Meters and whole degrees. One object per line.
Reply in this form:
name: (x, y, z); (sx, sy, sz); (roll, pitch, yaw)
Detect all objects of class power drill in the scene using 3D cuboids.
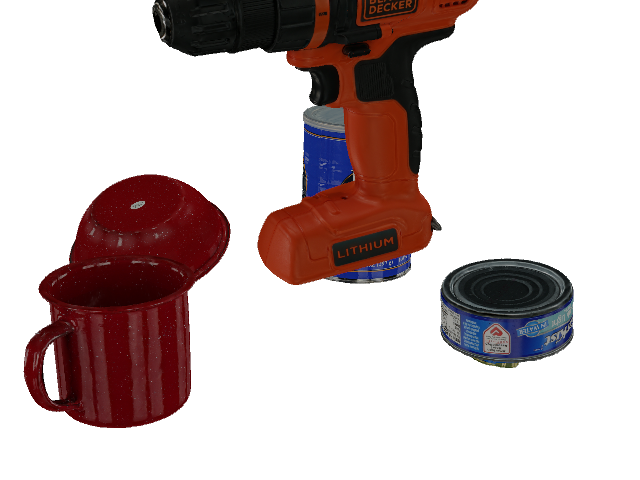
power drill: (0.002, -0.070, 0.588); (0.184, 0.188, 0.057); (-14, 36, -21)

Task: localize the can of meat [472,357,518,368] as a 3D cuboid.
can of meat: (0.190, 0.086, 1.194); (0.057, 0.084, 0.102); (4, 14, -19)

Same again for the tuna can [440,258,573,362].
tuna can: (0.120, 0.043, 0.689); (0.086, 0.034, 0.086); (-4, 23, 1)

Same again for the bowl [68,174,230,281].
bowl: (-0.171, -0.015, 1.037); (0.162, 0.055, 0.162); (-6, 40, 5)

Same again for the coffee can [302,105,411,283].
coffee can: (0.034, -0.045, 0.954); (0.103, 0.140, 0.103); (2, 18, -1)

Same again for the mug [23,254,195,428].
mug: (-0.129, 0.065, 0.646); (0.093, 0.081, 0.117); (12, 23, 33)
